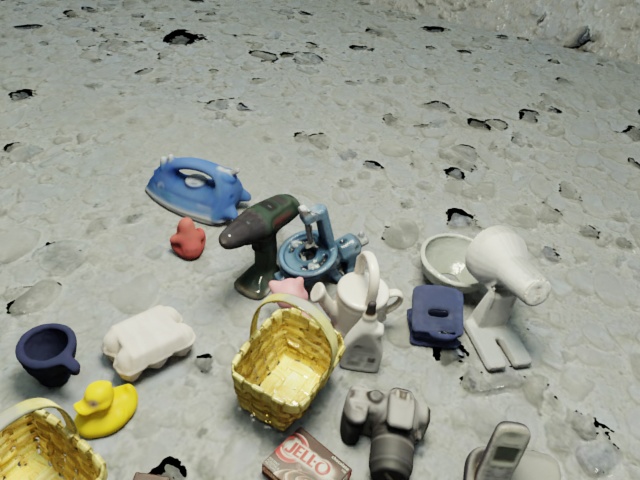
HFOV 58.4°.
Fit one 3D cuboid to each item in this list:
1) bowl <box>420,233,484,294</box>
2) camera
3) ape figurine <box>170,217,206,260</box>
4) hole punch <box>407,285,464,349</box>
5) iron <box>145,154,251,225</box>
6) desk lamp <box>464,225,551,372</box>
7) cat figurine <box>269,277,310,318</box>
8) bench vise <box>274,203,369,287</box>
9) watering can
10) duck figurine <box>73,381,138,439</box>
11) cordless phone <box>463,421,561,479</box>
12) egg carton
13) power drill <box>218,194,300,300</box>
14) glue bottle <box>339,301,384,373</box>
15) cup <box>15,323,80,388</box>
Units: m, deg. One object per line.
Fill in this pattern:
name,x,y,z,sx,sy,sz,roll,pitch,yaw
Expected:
bowl,0.294,0.064,1.254,0.167,0.075,0.167,5,41,-4
camera,0.103,0.312,0.921,0.143,0.101,0.137,12,41,3
ape figurine,-0.282,-0.010,1.223,0.078,0.092,0.076,-6,43,-16
hole punch,0.231,0.152,1.132,0.108,0.091,0.101,6,41,-3
iron,-0.294,-0.137,1.327,0.258,0.141,0.119,16,42,8
desk lamp,0.359,0.108,1.111,0.118,0.213,0.203,-5,43,-15
cat figurine,-0.041,0.126,1.093,0.067,0.118,0.127,-29,53,-35
bench vise,0.002,-0.002,1.167,0.121,0.220,0.208,35,48,27
watering can,0.072,0.107,1.076,0.173,0.194,0.100,-18,47,-27
duck figurine,-0.344,0.257,0.915,0.105,0.086,0.077,-28,53,-34
cordless phone,0.301,0.341,0.858,0.147,0.185,0.094,5,41,-4
egg carton,-0.304,0.181,1.020,0.151,0.069,0.107,-26,52,-33
power drill,-0.120,0.014,1.137,0.075,0.208,0.230,25,44,18
glue bottle,0.082,0.170,1.022,0.078,0.173,0.037,9,41,1
cup,-0.436,0.206,0.950,0.117,0.095,0.092,26,44,19
